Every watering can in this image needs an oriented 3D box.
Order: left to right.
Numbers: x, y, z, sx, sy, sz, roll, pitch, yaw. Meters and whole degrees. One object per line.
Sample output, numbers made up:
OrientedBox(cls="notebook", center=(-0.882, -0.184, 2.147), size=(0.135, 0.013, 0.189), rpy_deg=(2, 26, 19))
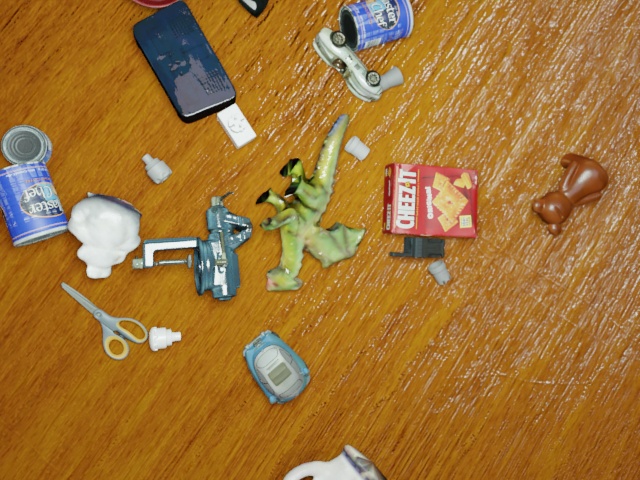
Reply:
OrientedBox(cls="watering can", center=(0.068, 0.603, 1.114), size=(0.226, 0.104, 0.346), rpy_deg=(-41, 96, -12))

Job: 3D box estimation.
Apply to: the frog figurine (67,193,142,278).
OrientedBox(cls="frog figurine", center=(-0.429, -0.005, 1.015), size=(0.136, 0.122, 0.161), rpy_deg=(27, 71, -38))

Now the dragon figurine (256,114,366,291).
OrientedBox(cls="dragon figurine", center=(0.003, -0.058, 1.148), size=(0.413, 0.123, 0.239), rpy_deg=(-50, 117, -9))
